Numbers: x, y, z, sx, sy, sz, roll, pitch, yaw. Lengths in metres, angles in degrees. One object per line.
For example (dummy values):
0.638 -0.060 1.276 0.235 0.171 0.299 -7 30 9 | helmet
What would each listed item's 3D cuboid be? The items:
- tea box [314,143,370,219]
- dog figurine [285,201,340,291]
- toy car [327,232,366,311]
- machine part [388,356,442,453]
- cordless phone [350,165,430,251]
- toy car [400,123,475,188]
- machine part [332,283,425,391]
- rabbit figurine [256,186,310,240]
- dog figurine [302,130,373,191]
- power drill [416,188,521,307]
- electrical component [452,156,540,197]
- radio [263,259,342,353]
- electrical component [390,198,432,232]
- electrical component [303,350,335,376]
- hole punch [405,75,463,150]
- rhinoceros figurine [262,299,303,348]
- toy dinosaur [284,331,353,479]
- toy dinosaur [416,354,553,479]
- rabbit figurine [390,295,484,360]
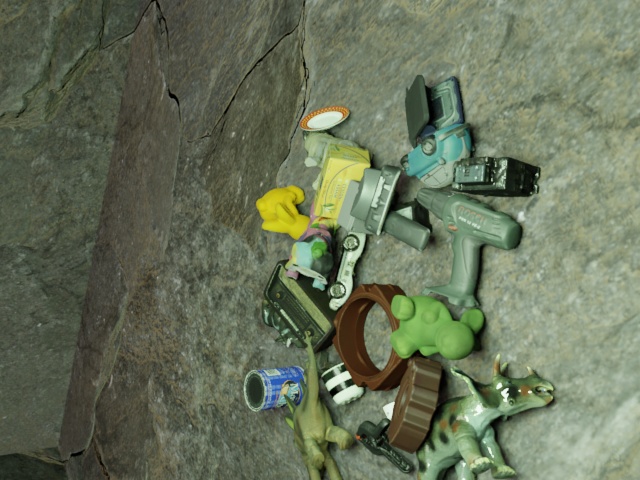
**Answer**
0.049 -0.132 1.253 0.068 0.098 0.169 -91 11 -49 | tea box
-0.003 -0.004 1.289 0.191 0.108 0.219 108 180 -69 | dog figurine
0.061 0.067 1.253 0.073 0.056 0.201 115 171 -78 | toy car
0.179 0.312 1.029 0.179 0.056 0.179 17 -89 -86 | machine part
0.160 -0.067 1.088 0.184 0.088 0.146 33 111 46 | cordless phone
0.240 -0.155 1.066 0.103 0.109 0.161 62 147 7 | toy car
0.125 0.210 1.176 0.201 0.087 0.201 -55 47 29 | machine part
-0.078 -0.063 1.428 0.173 0.162 0.122 43 108 24 | rabbit figurine
0.040 -0.229 1.339 0.191 0.172 0.121 -89 -5 -47 | dog figurine
0.261 0.015 1.038 0.232 0.086 0.207 20 94 45 | power drill
0.304 -0.110 0.952 0.115 0.134 0.058 1 86 53 | electrical component
-0.039 0.164 1.351 0.230 0.073 0.131 48 126 26 | radio
0.181 -0.041 1.163 0.119 0.047 0.075 -22 69 48 | electrical component
-0.003 0.323 1.357 0.102 0.045 0.078 -40 28 38 | electrical component
0.232 -0.270 1.113 0.116 0.092 0.142 128 135 -74 | hole punch
-0.098 0.227 1.459 0.191 0.073 0.112 26 105 50 | rhinoceros figurine
-0.017 0.436 1.267 0.199 0.105 0.470 44 136 48 | toy dinosaur
0.247 0.367 0.992 0.192 0.131 0.404 -98 30 -43 | toy dinosaur
0.229 0.178 0.995 0.170 0.159 0.121 -152 68 -66 | rabbit figurine
